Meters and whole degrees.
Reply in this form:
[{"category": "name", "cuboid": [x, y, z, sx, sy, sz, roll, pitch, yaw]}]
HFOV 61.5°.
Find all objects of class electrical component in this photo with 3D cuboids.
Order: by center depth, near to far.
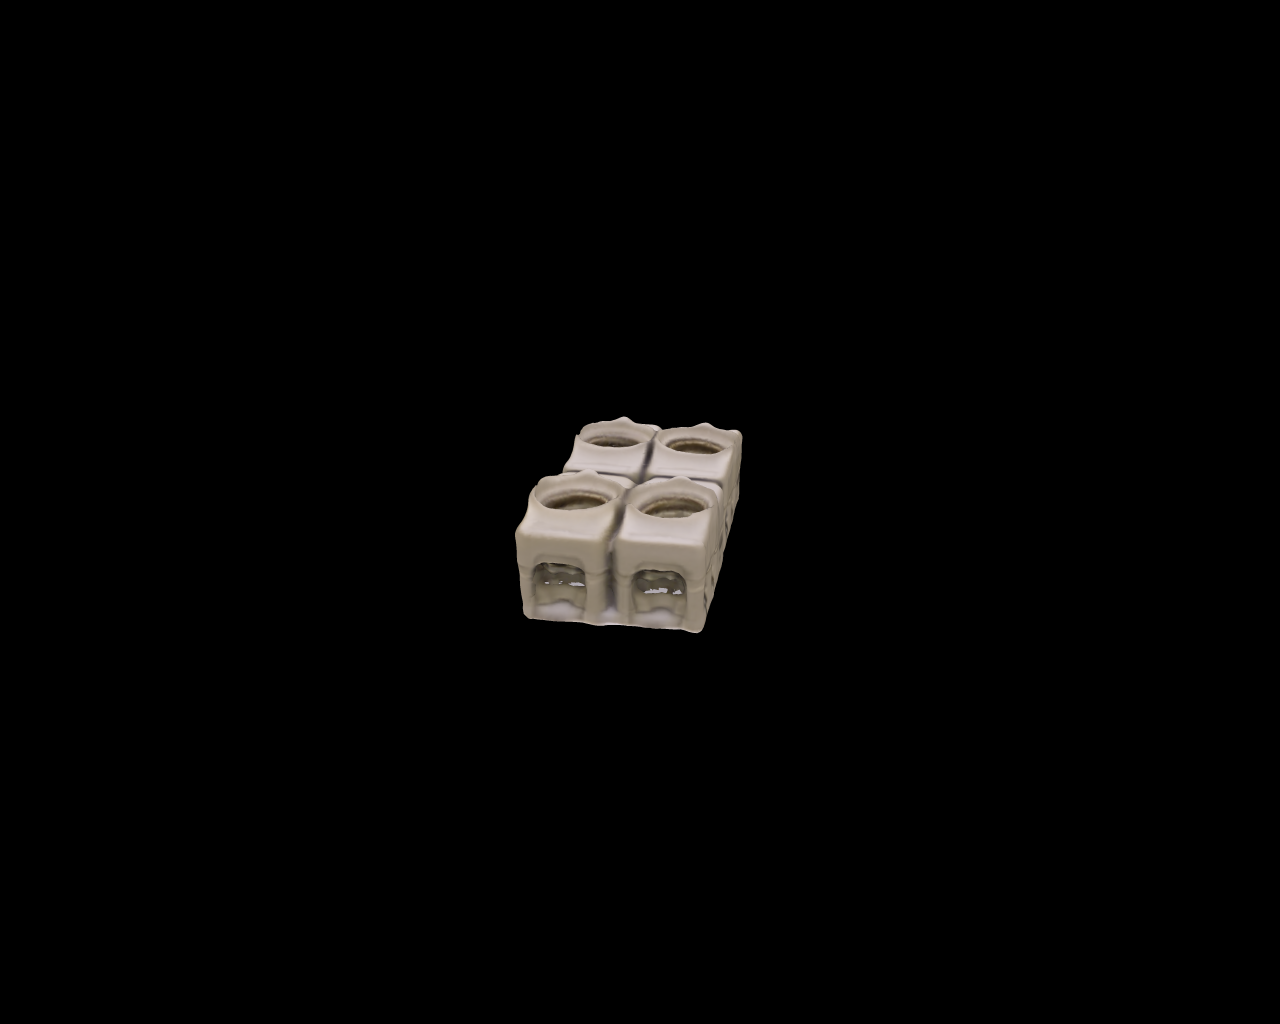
[{"category": "electrical component", "cuboid": [0.001, -0.003, 0.650, 0.105, 0.060, 0.186, 5, 25, 10]}]
